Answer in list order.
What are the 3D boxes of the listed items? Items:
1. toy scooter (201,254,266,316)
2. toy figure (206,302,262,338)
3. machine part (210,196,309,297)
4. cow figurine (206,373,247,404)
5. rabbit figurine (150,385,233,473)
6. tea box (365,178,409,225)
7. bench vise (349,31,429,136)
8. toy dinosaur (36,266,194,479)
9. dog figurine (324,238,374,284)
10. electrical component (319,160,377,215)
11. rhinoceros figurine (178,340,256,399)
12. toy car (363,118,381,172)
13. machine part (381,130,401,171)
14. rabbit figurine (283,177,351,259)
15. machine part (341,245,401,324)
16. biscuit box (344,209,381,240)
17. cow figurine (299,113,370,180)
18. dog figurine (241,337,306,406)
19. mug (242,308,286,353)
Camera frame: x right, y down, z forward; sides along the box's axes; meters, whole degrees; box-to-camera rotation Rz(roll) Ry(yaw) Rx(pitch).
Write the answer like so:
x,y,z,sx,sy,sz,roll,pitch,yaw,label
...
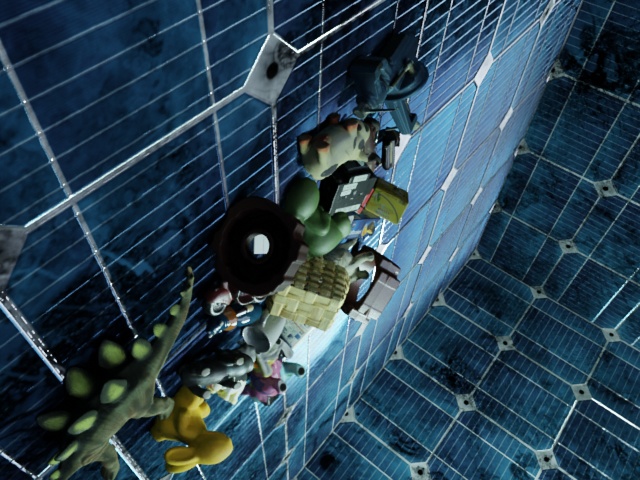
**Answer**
x,y,z,sx,sy,sz,roll,pitch,yaw,label
-0.152,0.073,1.076,0.184,0.075,0.135,-17,135,-51,toy scooter
-0.189,0.165,1.146,0.154,0.058,0.064,-10,124,-55,toy figure
-0.107,0.013,0.962,0.179,0.179,0.056,-58,160,4,machine part
-0.222,0.331,1.289,0.098,0.068,0.167,-56,162,-17,cow figurine
-0.275,0.424,1.168,0.162,0.173,0.121,-44,159,-39,rabbit figurine
0.179,-0.105,1.423,0.068,0.098,0.169,-64,177,18,tea box
0.156,-0.299,1.120,0.240,0.129,0.223,54,51,-48,bench vise
-0.335,0.257,0.908,0.471,0.105,0.198,-57,155,-12,toy dinosaur
0.032,0.084,1.471,0.190,0.121,0.172,-25,141,-30,dog figurine
0.063,-0.123,1.228,0.115,0.058,0.134,-15,144,-34,electrical component
-0.217,0.281,1.182,0.190,0.112,0.073,-12,104,-44,rhinoceros figurine
0.110,-0.203,1.276,0.089,0.053,0.202,-52,157,-19,toy car
0.170,-0.227,1.309,0.139,0.039,0.084,-66,152,-52,machine part
-0.036,-0.051,1.140,0.159,0.121,0.170,-40,135,-21,rabbit figurine
0.135,0.130,1.584,0.087,0.202,0.201,29,95,-25,machine part
0.095,-0.045,1.447,0.202,0.059,0.062,-7,127,-62,biscuit box
0.039,-0.189,1.102,0.195,0.086,0.127,-43,149,-37,cow figurine
-0.156,0.350,1.424,0.219,0.191,0.108,-29,-172,47,dog figurine
-0.128,0.201,1.307,0.107,0.081,0.109,-48,153,-50,mug
